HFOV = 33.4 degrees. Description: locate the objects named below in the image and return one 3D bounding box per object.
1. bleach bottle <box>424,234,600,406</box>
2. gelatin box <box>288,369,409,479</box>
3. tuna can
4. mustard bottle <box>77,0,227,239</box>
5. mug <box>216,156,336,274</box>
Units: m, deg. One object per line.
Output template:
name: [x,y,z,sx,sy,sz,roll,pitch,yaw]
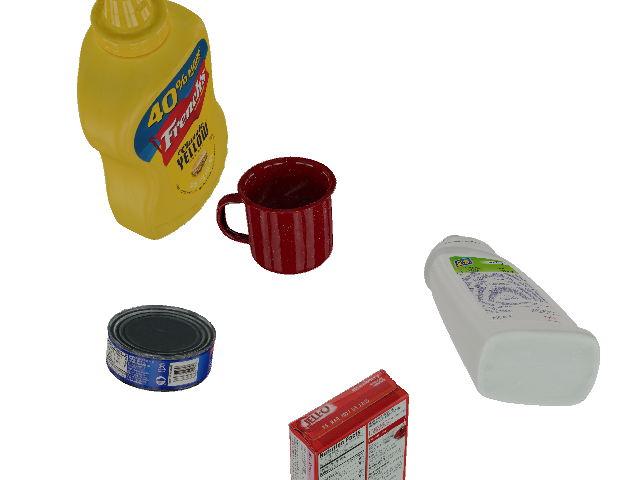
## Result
bleach bottle: [0.154,0.054,0.942,0.102,0.068,0.251,5,21,-9]
gelatin box: [0.017,0.131,0.655,0.073,0.089,0.030,-27,45,-28]
tuna can: [-0.128,0.086,0.852,0.086,0.034,0.086,8,23,-3]
mustard bottle: [-0.099,-0.084,0.625,0.058,0.096,0.191,27,-24,15]
mug: [-0.042,-0.021,1.024,0.117,0.081,0.093,-2,37,2]
